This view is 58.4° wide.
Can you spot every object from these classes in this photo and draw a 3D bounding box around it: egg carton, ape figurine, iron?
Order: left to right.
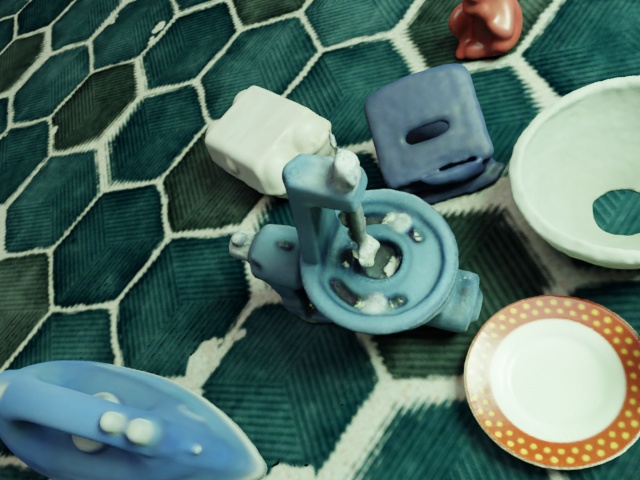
[{"bbox_3d":[-0.184,0.158,0.492,0.257,0.142,0.119,2,61,28],"label":"iron"},{"bbox_3d":[-0.060,-0.110,0.644,0.149,0.070,0.107,31,78,37],"label":"egg carton"},{"bbox_3d":[0.171,-0.236,0.592,0.076,0.092,0.077,-33,51,5],"label":"ape figurine"}]

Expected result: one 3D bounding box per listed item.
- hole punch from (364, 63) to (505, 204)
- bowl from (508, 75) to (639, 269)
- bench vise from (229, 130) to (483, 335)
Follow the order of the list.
[{"bbox_3d":[0.106,-0.096,0.538,0.108,0.091,0.101,-18,54,16],"label":"hole punch"},{"bbox_3d":[0.238,-0.042,0.447,0.167,0.075,0.167,-13,56,20],"label":"bowl"},{"bbox_3d":[0.003,0.012,0.438,0.207,0.220,0.121,-11,56,21],"label":"bench vise"}]
